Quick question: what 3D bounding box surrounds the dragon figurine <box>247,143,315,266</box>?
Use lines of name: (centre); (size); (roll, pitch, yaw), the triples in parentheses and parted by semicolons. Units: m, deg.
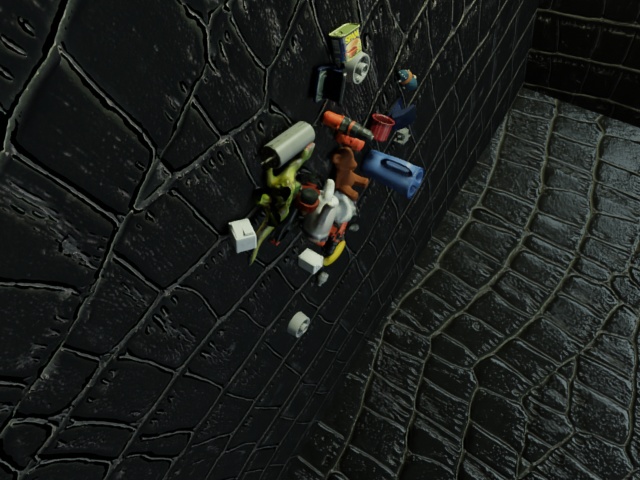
dragon figurine: (-0.117, -0.124, 1.636); (0.123, 0.405, 0.244); (27, 16, 15)

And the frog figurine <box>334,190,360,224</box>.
frog figurine: (0.060, -0.126, 2.021); (0.160, 0.135, 0.125); (-16, 29, -13)

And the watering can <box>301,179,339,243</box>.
watering can: (0.005, -0.090, 1.797); (0.104, 0.221, 0.353); (16, 18, -5)
